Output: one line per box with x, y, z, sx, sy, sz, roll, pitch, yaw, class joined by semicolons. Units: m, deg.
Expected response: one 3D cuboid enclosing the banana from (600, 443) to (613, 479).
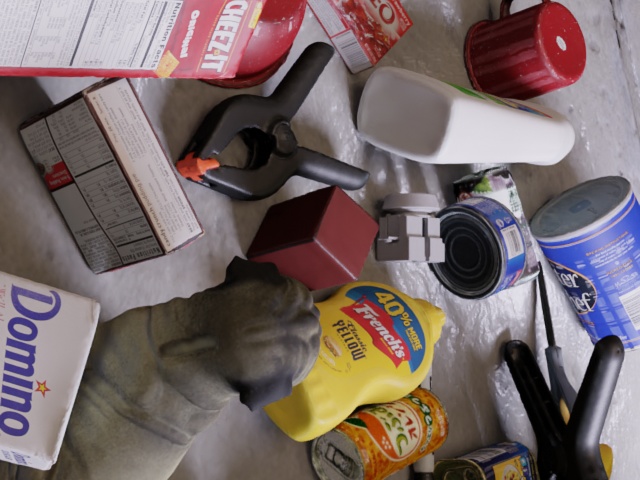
0.255;0.245;0.956;0.069;0.198;0.037;-2;111;-2;banana

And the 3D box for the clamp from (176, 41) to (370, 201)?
-0.029;-0.068;0.809;0.171;0.039;0.120;-34;102;-35;clamp

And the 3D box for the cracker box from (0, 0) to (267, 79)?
-0.161;-0.171;0.632;0.213;0.072;0.164;-8;48;-43;cracker box

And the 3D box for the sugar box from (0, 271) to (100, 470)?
-0.213;0.053;0.561;0.176;0.048;0.093;17;67;-12;sugar box

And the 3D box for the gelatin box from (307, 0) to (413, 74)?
0.032;-0.197;0.900;0.089;0.030;0.073;55;49;-19;gelatin box

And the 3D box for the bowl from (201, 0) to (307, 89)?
-0.062;-0.198;0.797;0.161;0.055;0.162;11;74;-41;bowl

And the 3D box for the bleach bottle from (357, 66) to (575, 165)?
0.149;-0.103;0.955;0.250;0.103;0.068;-2;112;-50;bleach bottle

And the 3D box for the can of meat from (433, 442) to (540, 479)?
0.143;0.224;0.891;0.083;0.058;0.102;-6;86;-46;can of meat

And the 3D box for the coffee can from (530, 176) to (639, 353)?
0.280;0.024;1.032;0.102;0.103;0.140;-46;112;-39;coffee can

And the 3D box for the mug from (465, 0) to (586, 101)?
0.198;-0.189;1.019;0.093;0.082;0.117;12;72;-41;mug

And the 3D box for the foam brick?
-0.005;0.001;0.788;0.051;0.078;0.053;42;55;-27;foam brick

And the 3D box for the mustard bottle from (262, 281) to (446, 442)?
0.032;0.080;0.813;0.191;0.058;0.096;-14;64;-45;mustard bottle

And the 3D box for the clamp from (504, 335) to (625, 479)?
0.212;0.177;0.891;0.036;0.165;0.210;-2;77;-18;clamp

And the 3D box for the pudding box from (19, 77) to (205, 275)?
-0.132;-0.038;0.670;0.039;0.090;0.113;-37;105;-41;pudding box

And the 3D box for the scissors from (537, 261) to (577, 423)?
0.221;0.115;0.980;0.016;0.096;0.202;-4;83;-3;scissors

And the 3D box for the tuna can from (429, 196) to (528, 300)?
0.132;0.008;0.909;0.033;0.086;0.086;-20;94;-42;tuna can

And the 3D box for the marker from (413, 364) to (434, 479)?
0.084;0.158;0.876;0.020;0.020;0.121;11;74;-41;marker
